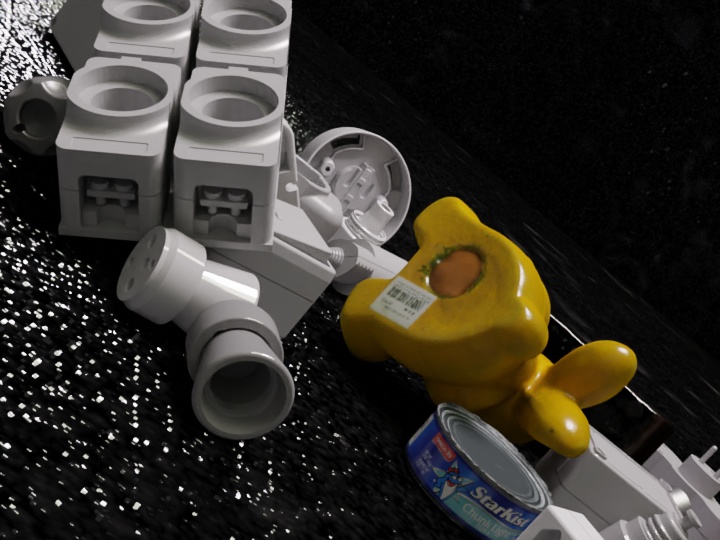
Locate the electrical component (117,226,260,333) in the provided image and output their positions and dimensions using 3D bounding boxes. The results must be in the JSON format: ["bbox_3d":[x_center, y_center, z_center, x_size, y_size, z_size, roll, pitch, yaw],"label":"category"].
[{"bbox_3d":[-0.084,0.009,0.524,0.055,0.045,0.045,32,15,-30],"label":"electrical component"}]

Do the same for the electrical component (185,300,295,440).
[{"bbox_3d":[-0.056,0.044,0.487,0.045,0.045,0.055,34,14,-25],"label":"electrical component"}]

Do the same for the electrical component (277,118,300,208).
[{"bbox_3d":[-0.073,-0.062,0.686,0.054,0.095,0.059,-13,35,-15],"label":"electrical component"}]

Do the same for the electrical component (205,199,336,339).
[{"bbox_3d":[-0.069,-0.014,0.610,0.096,0.061,0.061,30,16,-39],"label":"electrical component"}]

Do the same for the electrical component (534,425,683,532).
[{"bbox_3d":[0.163,0.154,0.697,0.096,0.061,0.061,39,12,-6],"label":"electrical component"}]

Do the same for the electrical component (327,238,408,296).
[{"bbox_3d":[0.000,0.000,0.799,0.081,0.043,0.043,25,19,-47],"label":"electrical component"}]

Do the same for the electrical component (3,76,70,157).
[{"bbox_3d":[-0.172,-0.088,0.605,0.043,0.043,0.062,38,11,-8],"label":"electrical component"}]

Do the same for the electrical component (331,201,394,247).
[{"bbox_3d":[0.000,-0.027,0.845,0.048,0.062,0.048,38,17,-14],"label":"electrical component"}]

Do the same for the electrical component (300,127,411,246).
[{"bbox_3d":[-0.008,-0.069,0.903,0.099,0.099,0.064,35,7,-22],"label":"electrical component"}]

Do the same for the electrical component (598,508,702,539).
[{"bbox_3d":[0.167,0.167,0.643,0.040,0.078,0.040,49,17,-20],"label":"electrical component"}]

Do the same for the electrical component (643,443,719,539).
[{"bbox_3d":[0.285,0.183,0.921,0.052,0.073,0.138,29,17,-41],"label":"electrical component"}]

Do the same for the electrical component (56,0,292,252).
[{"bbox_3d":[-0.094,-0.095,0.588,0.105,0.060,0.186,5,39,-5],"label":"electrical component"}]

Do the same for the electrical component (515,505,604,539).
[{"bbox_3d":[0.125,0.173,0.559,0.076,0.047,0.083,26,18,-47],"label":"electrical component"}]

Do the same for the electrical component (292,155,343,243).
[{"bbox_3d":[-0.061,-0.051,0.764,0.095,0.059,0.053,37,13,-13],"label":"electrical component"}]

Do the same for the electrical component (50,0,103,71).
[{"bbox_3d":[-0.178,-0.174,0.807,0.057,0.078,0.113,32,15,-44],"label":"electrical component"}]
